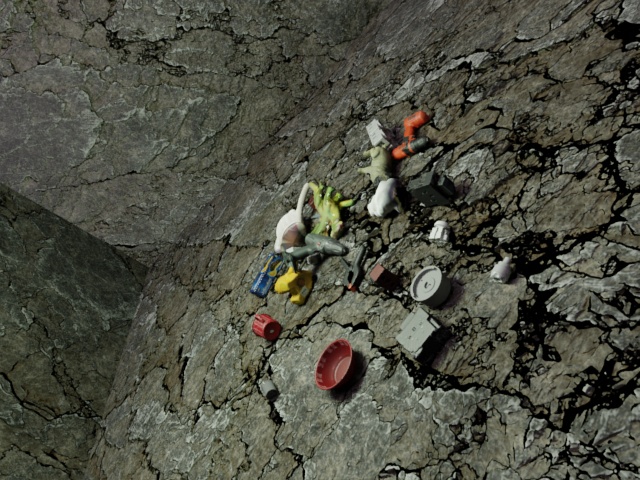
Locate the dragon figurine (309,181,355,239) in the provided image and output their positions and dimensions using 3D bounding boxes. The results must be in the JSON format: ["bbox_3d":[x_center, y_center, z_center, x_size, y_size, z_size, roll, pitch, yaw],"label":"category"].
[{"bbox_3d":[0.007,-0.110,2.177,0.243,0.121,0.414,-63,30,0],"label":"dragon figurine"}]

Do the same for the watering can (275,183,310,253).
[{"bbox_3d":[-0.116,-0.080,2.320,0.344,0.103,0.228,-62,23,14],"label":"watering can"}]

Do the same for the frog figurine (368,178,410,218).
[{"bbox_3d":[0.227,-0.148,1.846,0.158,0.122,0.139,-9,69,41],"label":"frog figurine"}]
